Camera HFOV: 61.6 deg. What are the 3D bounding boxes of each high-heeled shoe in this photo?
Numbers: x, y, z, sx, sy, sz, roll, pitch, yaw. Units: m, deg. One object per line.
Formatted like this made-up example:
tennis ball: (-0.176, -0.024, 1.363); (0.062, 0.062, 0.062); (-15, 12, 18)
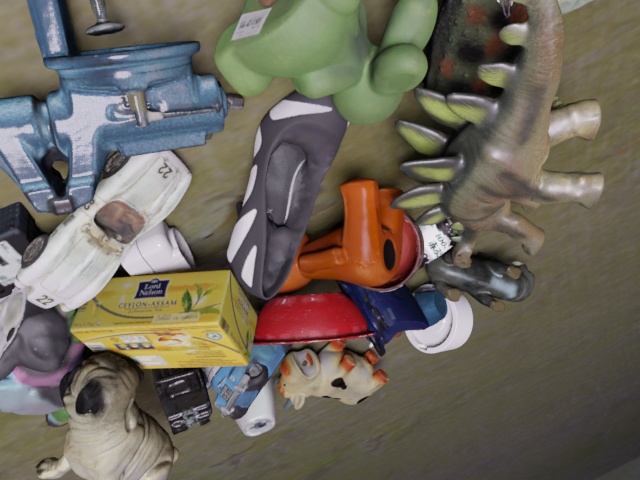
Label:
high-heeled shoe: (-0.020, -0.058, 0.559); (0.086, 0.145, 0.248); (20, 121, -39)

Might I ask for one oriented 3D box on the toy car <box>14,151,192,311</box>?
toy car: (-0.215, -0.013, 0.540); (0.201, 0.056, 0.073); (-50, 137, -8)

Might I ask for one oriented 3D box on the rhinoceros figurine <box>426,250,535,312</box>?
rhinoceros figurine: (0.252, 0.060, 0.831); (0.190, 0.112, 0.073); (11, 97, -18)

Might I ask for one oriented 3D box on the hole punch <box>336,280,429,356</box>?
hole punch: (0.088, 0.091, 0.767); (0.092, 0.142, 0.115); (-29, 151, 4)

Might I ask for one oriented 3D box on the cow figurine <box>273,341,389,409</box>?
cow figurine: (0.010, 0.224, 0.887); (0.194, 0.086, 0.127); (29, 108, -42)

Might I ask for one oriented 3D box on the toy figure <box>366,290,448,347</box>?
toy figure: (0.127, 0.122, 0.849); (0.154, 0.058, 0.064); (-28, 167, 37)

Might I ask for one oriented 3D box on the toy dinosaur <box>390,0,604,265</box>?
toy dinosaur: (0.176, -0.083, 0.545); (0.199, 0.105, 0.470); (3, 151, 1)

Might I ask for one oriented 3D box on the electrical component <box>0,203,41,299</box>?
electrical component: (-0.326, 0.000, 0.535); (0.075, 0.048, 0.119); (-27, 136, -2)

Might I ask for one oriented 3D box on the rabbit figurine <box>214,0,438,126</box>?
rabbit figurine: (0.025, -0.168, 0.469); (0.159, 0.121, 0.170); (-4, 156, 40)

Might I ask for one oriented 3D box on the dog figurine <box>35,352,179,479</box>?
dog figurine: (-0.215, 0.210, 0.613); (0.172, 0.121, 0.190); (-5, 126, -58)

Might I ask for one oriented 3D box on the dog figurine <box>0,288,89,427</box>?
dog figurine: (-0.305, 0.152, 0.652); (0.191, 0.109, 0.219); (-42, 139, 11)

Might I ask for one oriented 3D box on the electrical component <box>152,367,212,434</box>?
electrical component: (-0.183, 0.158, 0.688); (0.058, 0.134, 0.114); (-13, 133, -16)

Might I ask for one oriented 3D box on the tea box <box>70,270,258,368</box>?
tea box: (-0.165, 0.090, 0.586); (0.170, 0.068, 0.098); (-4, 141, 11)

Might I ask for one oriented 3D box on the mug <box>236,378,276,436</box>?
mug: (-0.108, 0.251, 0.833); (0.081, 0.107, 0.109); (-13, 132, -13)

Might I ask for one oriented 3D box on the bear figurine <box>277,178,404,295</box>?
bear figurine: (-0.002, 0.002, 0.656); (0.196, 0.132, 0.120); (-2, 176, 33)

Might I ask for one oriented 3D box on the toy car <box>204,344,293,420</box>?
toy car: (-0.110, 0.163, 0.748); (0.103, 0.162, 0.109); (34, 119, 6)

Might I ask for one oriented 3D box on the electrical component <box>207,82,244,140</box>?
electrical component: (-0.124, -0.128, 0.532); (0.094, 0.021, 0.063); (0, 130, -27)

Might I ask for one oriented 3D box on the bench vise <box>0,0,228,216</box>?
bench vise: (-0.192, -0.149, 0.419); (0.224, 0.129, 0.240); (-8, 113, -6)

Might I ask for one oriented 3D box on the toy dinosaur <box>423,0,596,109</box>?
toy dinosaur: (0.168, -0.193, 0.554); (0.192, 0.131, 0.404); (-7, 143, 3)
